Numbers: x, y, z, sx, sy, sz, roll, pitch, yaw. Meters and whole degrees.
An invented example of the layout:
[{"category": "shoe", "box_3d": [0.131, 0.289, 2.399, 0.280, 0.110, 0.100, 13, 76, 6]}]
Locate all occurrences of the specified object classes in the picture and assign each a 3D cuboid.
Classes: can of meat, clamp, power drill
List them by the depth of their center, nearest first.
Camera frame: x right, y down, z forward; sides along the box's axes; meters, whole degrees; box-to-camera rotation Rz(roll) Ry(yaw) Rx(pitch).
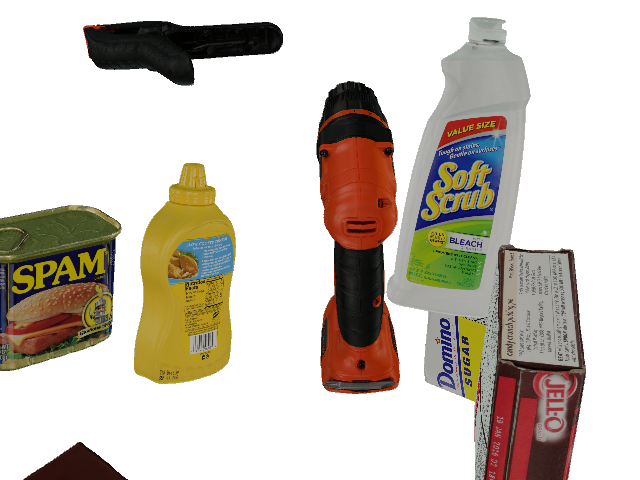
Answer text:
[{"category": "can of meat", "box_3d": [-0.185, 0.031, 0.707, 0.101, 0.084, 0.058, -15, 31, -42]}, {"category": "power drill", "box_3d": [0.024, -0.001, 0.756, 0.057, 0.188, 0.184, -2, 33, 3]}, {"category": "clamp", "box_3d": [-0.117, -0.157, 0.855, 0.172, 0.039, 0.120, 20, 28, 41]}]

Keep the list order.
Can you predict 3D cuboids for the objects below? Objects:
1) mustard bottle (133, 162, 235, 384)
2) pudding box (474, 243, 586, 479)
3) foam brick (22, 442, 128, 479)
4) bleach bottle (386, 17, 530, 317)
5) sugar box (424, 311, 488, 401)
[{"category": "mustard bottle", "box_3d": [-0.118, 0.026, 0.953, 0.058, 0.192, 0.096, 16, 17, 40]}, {"category": "pudding box", "box_3d": [0.090, 0.064, 0.467, 0.039, 0.090, 0.113, 6, 25, 6]}, {"category": "foam brick", "box_3d": [-0.098, 0.138, 0.465, 0.078, 0.051, 0.052, 27, 45, 35]}, {"category": "bleach bottle", "box_3d": [0.120, -0.064, 0.915, 0.103, 0.251, 0.068, 9, 18, 13]}, {"category": "sugar box", "box_3d": [0.191, 0.134, 1.163, 0.048, 0.093, 0.177, -10, 18, -44]}]
